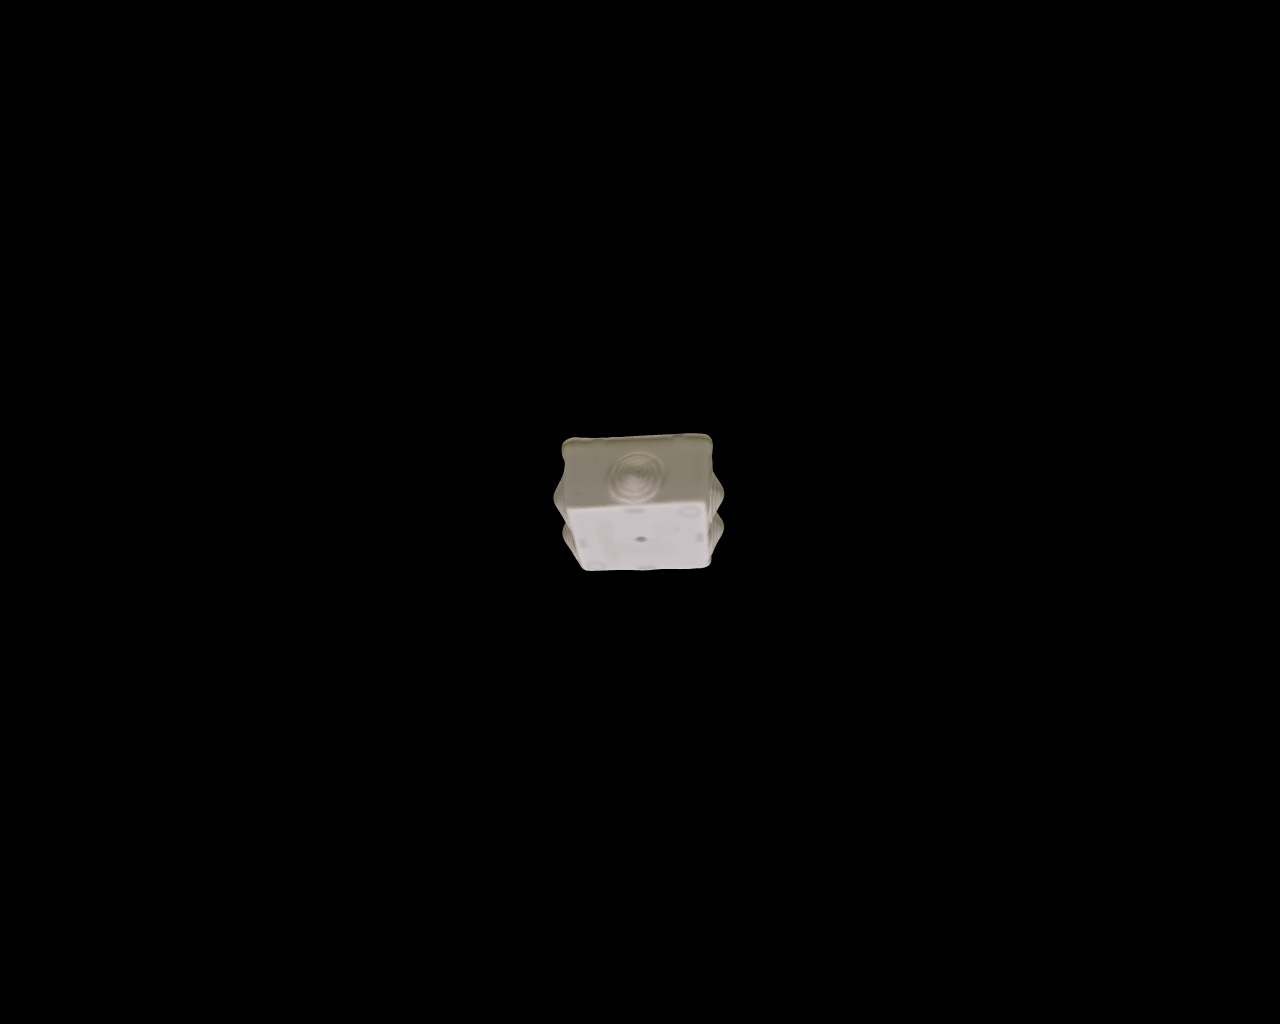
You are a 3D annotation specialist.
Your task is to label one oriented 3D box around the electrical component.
[{"bbox_3d":[0.001,-0.003,0.650,0.100,0.048,0.099,-2,-31,3],"label":"electrical component"}]
